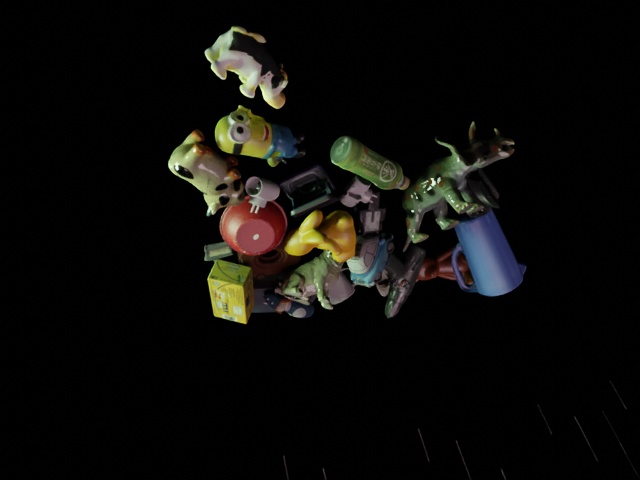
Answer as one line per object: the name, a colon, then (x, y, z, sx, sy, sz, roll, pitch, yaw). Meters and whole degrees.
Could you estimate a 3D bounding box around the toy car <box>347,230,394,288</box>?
toy car: (0.117, 0.036, 1.402, 0.109, 0.161, 0.102, 10, 164, 44)

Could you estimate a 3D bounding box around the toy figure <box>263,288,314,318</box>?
toy figure: (-0.086, 0.177, 1.483, 0.154, 0.058, 0.064, 19, 92, -37)

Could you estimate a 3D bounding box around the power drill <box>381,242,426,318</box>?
power drill: (0.201, 0.103, 1.510, 0.207, 0.086, 0.232, 25, 94, -40)

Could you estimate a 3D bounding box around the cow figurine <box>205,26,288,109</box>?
cow figurine: (-0.108, -0.304, 0.947, 0.098, 0.068, 0.167, -42, 138, 23)

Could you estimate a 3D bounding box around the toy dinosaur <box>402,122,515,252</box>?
toy dinosaur: (0.271, -0.119, 1.279, 0.131, 0.192, 0.405, -11, 164, -36)

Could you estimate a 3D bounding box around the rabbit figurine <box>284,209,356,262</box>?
rabbit figurine: (-0.003, -0.004, 1.297, 0.173, 0.122, 0.162, -12, 168, -4)

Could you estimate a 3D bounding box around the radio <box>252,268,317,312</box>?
radio: (-0.125, 0.146, 1.536, 0.229, 0.073, 0.131, 2, 142, -21)

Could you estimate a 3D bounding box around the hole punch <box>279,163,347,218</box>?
hole punch: (-0.022, -0.111, 1.234, 0.142, 0.092, 0.115, -26, 173, 10)

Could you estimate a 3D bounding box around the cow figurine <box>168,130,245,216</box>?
cow figurine: (-0.229, -0.127, 1.118, 0.127, 0.085, 0.194, -32, 139, 21)

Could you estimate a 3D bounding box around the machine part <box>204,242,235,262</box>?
machine part: (-0.252, 0.050, 1.389, 0.084, 0.039, 0.138, -20, 143, -8)

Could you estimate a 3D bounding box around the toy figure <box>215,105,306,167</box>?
toy figure: (-0.119, -0.197, 1.071, 0.180, 0.082, 0.089, 9, 136, -33)

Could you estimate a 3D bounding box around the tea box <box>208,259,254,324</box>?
tea box: (-0.227, 0.135, 1.388, 0.098, 0.068, 0.169, 14, 138, 6)

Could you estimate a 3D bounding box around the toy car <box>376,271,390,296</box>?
toy car: (0.197, 0.116, 1.631, 0.073, 0.056, 0.201, -24, 143, 11)

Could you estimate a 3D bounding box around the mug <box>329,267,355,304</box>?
mug: (0.049, 0.113, 1.529, 0.109, 0.081, 0.107, -31, 102, 16)

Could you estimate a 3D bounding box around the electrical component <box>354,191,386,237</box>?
electrical component: (0.125, -0.070, 1.354, 0.075, 0.048, 0.119, -8, 115, -14)

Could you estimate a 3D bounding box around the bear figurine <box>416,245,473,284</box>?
bear figurine: (0.366, 0.082, 1.599, 0.196, 0.132, 0.120, -8, 114, -17)

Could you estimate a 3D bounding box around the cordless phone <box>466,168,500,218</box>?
cordless phone: (0.348, -0.105, 1.366, 0.184, 0.089, 0.146, -26, 127, 30)

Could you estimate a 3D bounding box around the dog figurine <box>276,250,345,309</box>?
dog figurine: (-0.015, 0.072, 1.433, 0.172, 0.190, 0.121, 13, 162, 1)

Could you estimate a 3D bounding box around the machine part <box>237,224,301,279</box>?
machine part: (-0.132, 0.030, 1.391, 0.179, 0.056, 0.179, -11, 143, -9)
